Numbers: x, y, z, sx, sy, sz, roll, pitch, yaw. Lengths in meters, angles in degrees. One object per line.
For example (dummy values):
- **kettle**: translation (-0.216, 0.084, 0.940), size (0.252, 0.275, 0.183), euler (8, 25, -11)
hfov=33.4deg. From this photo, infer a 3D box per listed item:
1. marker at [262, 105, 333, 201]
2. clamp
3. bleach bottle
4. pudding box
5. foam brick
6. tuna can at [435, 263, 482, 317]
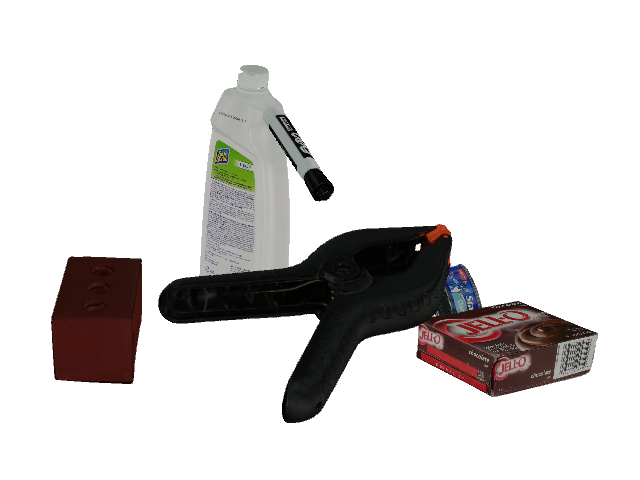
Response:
- **marker**: translation (-0.019, -0.072, 0.877), size (0.020, 0.020, 0.121), euler (0, 38, -29)
- **clamp**: translation (0.013, 0.037, 0.571), size (0.171, 0.039, 0.120), euler (-19, 44, -25)
- **bleach bottle**: translation (-0.072, -0.057, 1.119), size (0.103, 0.251, 0.068), euler (18, 27, 23)
- **pudding box**: translation (0.146, 0.083, 0.841), size (0.113, 0.039, 0.090), euler (-5, 18, -34)
- **foam brick**: translation (-0.149, 0.052, 0.718), size (0.053, 0.051, 0.078), euler (2, 30, -6)
- **tuna can**: translation (0.151, 0.071, 1.189), size (0.033, 0.086, 0.086), euler (-14, 2, -8)
